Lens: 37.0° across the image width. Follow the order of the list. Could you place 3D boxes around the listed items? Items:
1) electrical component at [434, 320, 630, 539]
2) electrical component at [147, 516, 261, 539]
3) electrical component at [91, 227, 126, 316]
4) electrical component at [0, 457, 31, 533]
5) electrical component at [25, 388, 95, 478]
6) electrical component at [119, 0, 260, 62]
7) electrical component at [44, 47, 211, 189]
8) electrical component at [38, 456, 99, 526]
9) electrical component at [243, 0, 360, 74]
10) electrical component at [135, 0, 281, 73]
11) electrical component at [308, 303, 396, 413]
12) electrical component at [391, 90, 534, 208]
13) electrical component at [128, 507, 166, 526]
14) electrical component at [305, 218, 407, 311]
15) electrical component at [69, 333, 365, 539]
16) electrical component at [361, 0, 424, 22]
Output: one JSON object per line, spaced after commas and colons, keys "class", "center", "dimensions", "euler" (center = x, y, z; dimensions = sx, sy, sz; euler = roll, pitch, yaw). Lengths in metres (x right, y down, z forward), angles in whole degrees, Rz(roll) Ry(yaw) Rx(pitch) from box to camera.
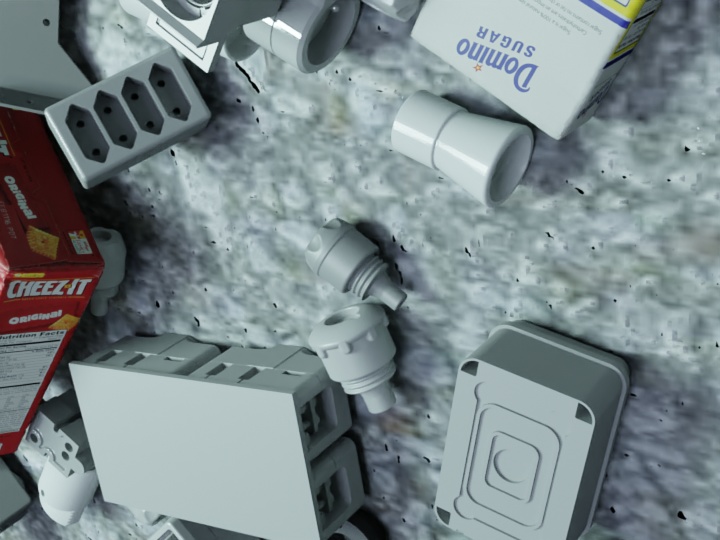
{"class": "electrical component", "center": [0.092, 0.092, 0.575], "dimensions": [0.078, 0.057, 0.113], "euler": [21, 121, 25]}
{"class": "electrical component", "center": [-0.105, 0.214, 0.760], "dimensions": [0.096, 0.061, 0.061], "euler": [49, 129, 6]}
{"class": "electrical component", "center": [-0.178, 0.003, 0.734], "dimensions": [0.035, 0.035, 0.061], "euler": [24, 124, 24]}
{"class": "electrical component", "center": [-0.331, 0.185, 0.879], "dimensions": [0.099, 0.100, 0.048], "euler": [52, 142, 4]}
{"class": "electrical component", "center": [-0.206, 0.114, 0.788], "dimensions": [0.066, 0.055, 0.048], "euler": [38, 126, 14]}
{"class": "electrical component", "center": [-0.088, -0.165, 0.591], "dimensions": [0.077, 0.044, 0.079], "euler": [27, 123, 22]}
{"class": "electrical component", "center": [-0.140, -0.087, 0.648], "dimensions": [0.047, 0.083, 0.076], "euler": [61, 167, -4]}
{"class": "electrical component", "center": [-0.225, 0.163, 0.831], "dimensions": [0.043, 0.043, 0.081], "euler": [40, 127, 13]}
{"class": "electrical component", "center": [-0.030, -0.176, 0.541], "dimensions": [0.074, 0.052, 0.138], "euler": [35, 126, 17]}
{"class": "electrical component", "center": [-0.065, -0.140, 0.504], "dimensions": [0.042, 0.064, 0.081], "euler": [39, 128, 13]}
{"class": "electrical component", "center": [0.002, 0.053, 0.629], "dimensions": [0.048, 0.048, 0.062], "euler": [-12, 110, 37]}
{"class": "electrical component", "center": [0.049, -0.065, 0.546], "dimensions": [0.065, 0.044, 0.044], "euler": [30, 124, 26]}
{"class": "electrical component", "center": [-0.164, 0.157, 0.793], "dimensions": [0.061, 0.035, 0.035], "euler": [45, 128, 12]}
{"class": "electrical component", "center": [0.000, 0.000, 0.611], "dimensions": [0.061, 0.035, 0.035], "euler": [39, 127, 11]}
{"class": "electrical component", "center": [-0.093, 0.105, 0.704], "dimensions": [0.186, 0.060, 0.105], "euler": [3, 112, 33]}
{"class": "electrical component", "center": [0.021, -0.154, 0.512], "dimensions": [0.043, 0.043, 0.062], "euler": [33, 95, 18]}
